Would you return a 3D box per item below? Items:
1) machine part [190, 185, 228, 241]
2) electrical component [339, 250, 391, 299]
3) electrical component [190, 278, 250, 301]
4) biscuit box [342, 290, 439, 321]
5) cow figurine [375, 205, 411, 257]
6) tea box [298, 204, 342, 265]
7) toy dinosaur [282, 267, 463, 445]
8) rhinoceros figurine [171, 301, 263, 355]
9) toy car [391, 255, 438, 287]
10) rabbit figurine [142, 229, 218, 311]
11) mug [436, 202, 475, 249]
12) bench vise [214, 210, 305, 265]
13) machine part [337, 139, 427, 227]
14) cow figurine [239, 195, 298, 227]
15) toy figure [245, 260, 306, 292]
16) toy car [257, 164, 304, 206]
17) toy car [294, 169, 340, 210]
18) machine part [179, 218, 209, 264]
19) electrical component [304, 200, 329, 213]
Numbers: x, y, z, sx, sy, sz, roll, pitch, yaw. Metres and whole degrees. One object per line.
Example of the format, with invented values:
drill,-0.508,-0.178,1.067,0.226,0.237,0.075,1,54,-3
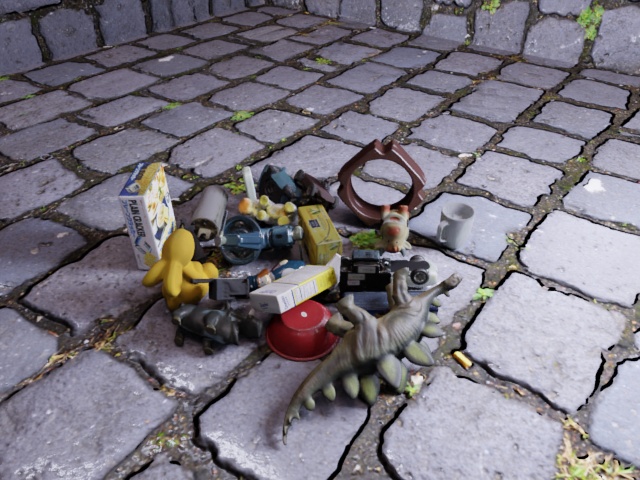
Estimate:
machine part,-0.299,-0.075,1.451,0.079,0.079,0.243,0,37,0
electrical component,0.099,0.084,1.186,0.115,0.134,0.058,2,36,0
electrical component,-0.218,0.105,1.160,0.119,0.047,0.075,0,-3,-28
biscuit box,0.147,0.149,1.157,0.203,0.059,0.063,0,37,-1
cow figurine,0.179,-0.021,1.311,0.086,0.127,0.195,1,-3,9
tea box,-0.003,-0.004,1.337,0.068,0.098,0.170,-10,36,-15
toy dinosaur,0.100,0.198,1.021,0.471,0.105,0.199,-29,63,-17
rhinoceros figurine,-0.215,0.177,1.118,0.190,0.073,0.112,7,26,12
toy car,0.174,0.076,1.261,0.202,0.056,0.073,-2,30,3
rabbit figurine,-0.318,0.060,1.187,0.122,0.173,0.162,19,35,18
mug,0.337,-0.026,1.358,0.109,0.107,0.081,-33,46,-32
bench vise,-0.160,0.001,1.274,0.224,0.128,0.240,6,2,20
machine part,0.162,-0.149,1.422,0.201,0.201,0.087,43,28,-17
cow figurine,-0.132,-0.073,1.447,0.168,0.098,0.068,15,83,22
toy figure,-0.105,0.087,1.236,0.154,0.057,0.064,-17,73,-23
toy car,-0.100,-0.143,1.528,0.103,0.109,0.162,-9,42,-42
toy car,-0.013,-0.133,1.447,0.089,0.053,0.202,29,13,-26
machine part,-0.323,0.013,1.341,0.039,0.084,0.139,-1,38,-41
electrical component,-0.005,-0.095,1.504,0.078,0.045,0.102,23,42,26
